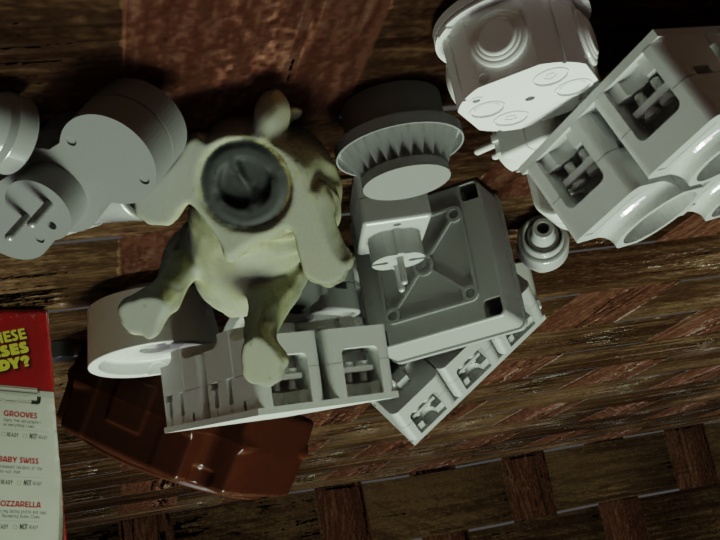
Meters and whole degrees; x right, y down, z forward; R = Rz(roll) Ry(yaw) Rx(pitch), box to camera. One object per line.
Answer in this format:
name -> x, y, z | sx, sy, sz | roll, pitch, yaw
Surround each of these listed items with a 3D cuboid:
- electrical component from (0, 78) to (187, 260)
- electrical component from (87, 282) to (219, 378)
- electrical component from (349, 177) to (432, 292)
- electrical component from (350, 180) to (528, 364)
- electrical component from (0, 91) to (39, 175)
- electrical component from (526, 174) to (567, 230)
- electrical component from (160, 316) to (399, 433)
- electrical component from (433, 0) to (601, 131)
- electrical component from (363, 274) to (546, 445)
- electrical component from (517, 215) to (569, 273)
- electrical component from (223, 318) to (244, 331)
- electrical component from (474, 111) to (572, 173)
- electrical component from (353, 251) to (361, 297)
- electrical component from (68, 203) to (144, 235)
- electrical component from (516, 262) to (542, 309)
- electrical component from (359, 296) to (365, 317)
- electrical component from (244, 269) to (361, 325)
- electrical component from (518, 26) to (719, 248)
electrical component -> -0.156, -0.041, 0.550 | 0.138, 0.073, 0.052 | -23, 117, 35
electrical component -> -0.169, 0.044, 0.873 | 0.108, 0.060, 0.108 | -10, 163, -3
electrical component -> 0.023, -0.023, 0.743 | 0.047, 0.076, 0.065 | -8, 164, -6
electrical component -> 0.057, 0.003, 0.799 | 0.109, 0.108, 0.056 | -18, 159, 21
electrical component -> -0.185, -0.071, 0.516 | 0.040, 0.040, 0.046 | -22, 155, 34
electrical component -> 0.169, -0.066, 0.737 | 0.095, 0.053, 0.059 | -18, 162, 22
electrical component -> -0.068, 0.078, 0.794 | 0.105, 0.060, 0.186 | -4, 171, -30
electrical component -> 0.080, -0.108, 0.541 | 0.080, 0.051, 0.080 | -10, 164, -3
electrical component -> 0.061, 0.051, 0.869 | 0.150, 0.089, 0.061 | -43, 139, -8
electrical component -> 0.150, -0.025, 0.882 | 0.043, 0.043, 0.062 | -13, 162, 5
electrical component -> -0.068, 0.074, 0.966 | 0.108, 0.108, 0.060 | -11, 170, -1
electrical component -> 0.105, -0.083, 0.651 | 0.076, 0.047, 0.083 | -21, 161, 40
electrical component -> 0.000, 0.000, 0.882 | 0.035, 0.035, 0.061 | -1, 159, -32
electrical component -> -0.155, -0.043, 0.627 | 0.065, 0.044, 0.044 | -14, 164, 26
electrical component -> 0.110, 0.039, 1.045 | 0.109, 0.056, 0.108 | -10, 164, -4
electrical component -> 0.040, 0.040, 0.940 | 0.099, 0.099, 0.064 | -6, 169, -17
electrical component -> -0.050, 0.018, 0.865 | 0.095, 0.059, 0.054 | -25, 159, 39
electrical component -> 0.191, -0.076, 0.591 | 0.186, 0.060, 0.105 | -14, 156, -43
